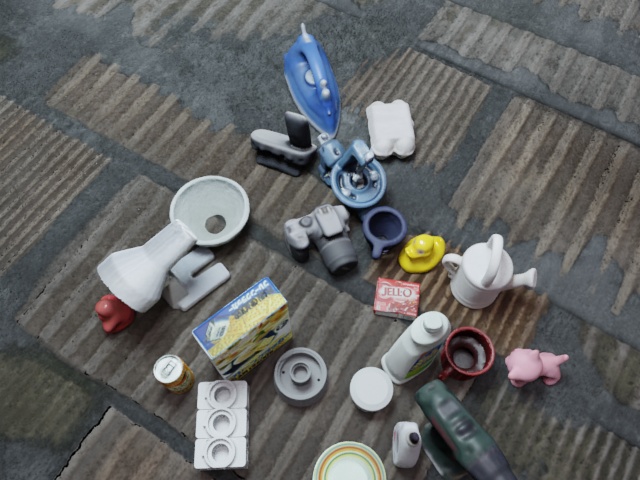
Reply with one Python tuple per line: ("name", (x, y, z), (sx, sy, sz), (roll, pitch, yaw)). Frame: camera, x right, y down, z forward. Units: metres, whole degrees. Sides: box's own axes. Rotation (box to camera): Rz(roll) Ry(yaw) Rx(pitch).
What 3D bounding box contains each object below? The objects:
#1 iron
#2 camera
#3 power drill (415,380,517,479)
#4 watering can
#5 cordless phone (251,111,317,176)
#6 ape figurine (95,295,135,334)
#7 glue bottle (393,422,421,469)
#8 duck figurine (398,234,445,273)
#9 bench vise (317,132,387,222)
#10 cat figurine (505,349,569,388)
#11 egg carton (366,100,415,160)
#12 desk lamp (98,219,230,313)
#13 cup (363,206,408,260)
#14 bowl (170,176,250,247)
("iron", (-0.007, -0.378, 1.349), (0.119, 0.141, 0.258), (-17, 66, -8))
("camera", (0.011, 0.004, 1.190), (0.143, 0.101, 0.136), (-21, 66, -10))
("power drill", (0.240, 0.351, 0.969), (0.076, 0.208, 0.229), (-31, 69, -14))
("watering can", (0.331, 0.056, 1.118), (0.173, 0.194, 0.101), (-4, 65, -2))
("cordless phone", (-0.082, -0.235, 1.256), (0.147, 0.185, 0.094), (16, 65, 7))
("ape figurine", (-0.410, 0.141, 1.124), (0.076, 0.092, 0.078), (6, 65, 2))
("glue bottle", (0.153, 0.348, 0.988), (0.037, 0.173, 0.078), (0, 64, 0))
("duck figurine", (0.217, 0.017, 1.195), (0.105, 0.086, 0.077), (-24, 67, -12))
("bench vise", (0.053, -0.153, 1.200), (0.207, 0.220, 0.122), (36, 69, 15))
("cat figurine", (0.402, 0.234, 1.077), (0.128, 0.118, 0.067), (-7, 65, -4))
("egg carton", (0.165, -0.258, 1.334), (0.107, 0.069, 0.150), (-5, 65, -3))
("desk lamp", (-0.296, 0.056, 1.099), (0.203, 0.213, 0.117), (-38, 70, -17))
("cup", (0.129, 0.001, 1.197), (0.091, 0.095, 0.118), (16, 65, 7))
("bowl", (-0.231, -0.050, 1.227), (0.167, 0.075, 0.167), (0, 65, -1))
